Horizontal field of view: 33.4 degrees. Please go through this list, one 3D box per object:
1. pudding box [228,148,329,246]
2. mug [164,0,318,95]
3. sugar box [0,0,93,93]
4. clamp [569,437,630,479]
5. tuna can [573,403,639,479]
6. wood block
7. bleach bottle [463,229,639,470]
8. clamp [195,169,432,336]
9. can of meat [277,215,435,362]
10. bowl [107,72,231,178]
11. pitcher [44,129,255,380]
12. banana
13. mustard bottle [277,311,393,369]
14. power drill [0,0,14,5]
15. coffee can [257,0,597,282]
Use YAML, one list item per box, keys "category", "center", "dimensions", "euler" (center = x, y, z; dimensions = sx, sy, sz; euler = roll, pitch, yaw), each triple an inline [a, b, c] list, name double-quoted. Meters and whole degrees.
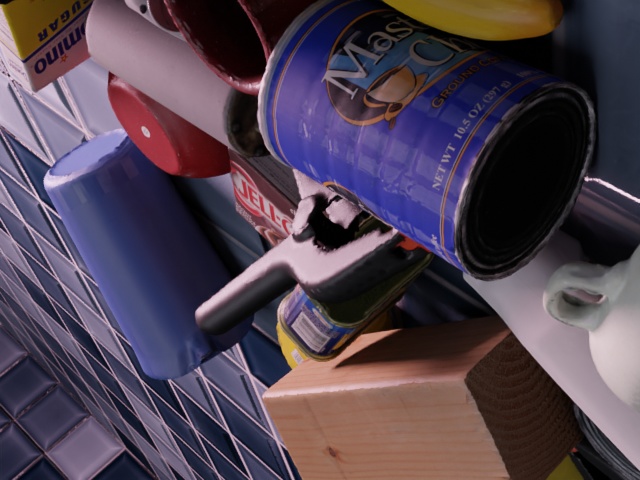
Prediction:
- category: "pudding box"
  center: [-0.022, -0.024, 0.831]
  dimensions: [0.114, 0.039, 0.090]
  euler: [41, 158, 23]
- category: "mug"
  center: [-0.037, -0.149, 0.587]
  dimensions: [0.117, 0.081, 0.093]
  euler: [47, 159, 7]
- category: "sugar box"
  center: [-0.219, -0.204, 0.843]
  dimensions: [0.048, 0.093, 0.176]
  euler: [42, 159, 24]
- category: "clamp"
  center: [0.225, 0.180, 0.687]
  dimensions: [0.171, 0.039, 0.120]
  euler: [48, 158, 5]
- category: "tuna can"
  center: [0.196, 0.112, 0.636]
  dimensions: [0.086, 0.033, 0.086]
  euler: [41, 158, 21]
- category: "wood block"
  center: [0.067, 0.117, 0.735]
  dimensions: [0.207, 0.090, 0.091]
  euler: [-14, 105, 50]
- category: "bleach bottle"
  center: [0.157, 0.063, 0.550]
  dimensions: [0.251, 0.068, 0.102]
  euler: [44, -157, 18]
- category: "clamp"
  center: [-0.004, 0.001, 0.668]
  dimensions: [0.036, 0.164, 0.210]
  euler: [29, 174, -29]
- category: "can of meat"
  center: [0.025, 0.030, 0.744]
  dimensions: [0.057, 0.102, 0.084]
  euler: [48, 157, 7]
- category: "bowl"
  center: [-0.124, -0.106, 0.874]
  dimensions: [0.162, 0.055, 0.162]
  euler: [41, 158, 20]
- category: "pitcher"
  center: [-0.180, 0.010, 1.097]
  dimensions: [0.149, 0.144, 0.243]
  euler: [-9, 119, 33]
- category: "banana"
  center: [0.030, -0.150, 0.515]
  dimensions: [0.198, 0.037, 0.070]
  euler: [45, 159, 12]
- category: "mustard bottle"
  center: [0.018, 0.079, 0.902]
  dimensions: [0.096, 0.058, 0.192]
  euler: [52, 160, 7]
- category: "power drill"
  center: [-0.149, -0.229, 0.562]
  dimensions: [0.057, 0.184, 0.187]
  euler: [30, 143, 47]
- category: "coffee can"
  center: [0.051, -0.056, 0.540]
  dimensions: [0.140, 0.102, 0.103]
  euler: [33, 154, 36]
